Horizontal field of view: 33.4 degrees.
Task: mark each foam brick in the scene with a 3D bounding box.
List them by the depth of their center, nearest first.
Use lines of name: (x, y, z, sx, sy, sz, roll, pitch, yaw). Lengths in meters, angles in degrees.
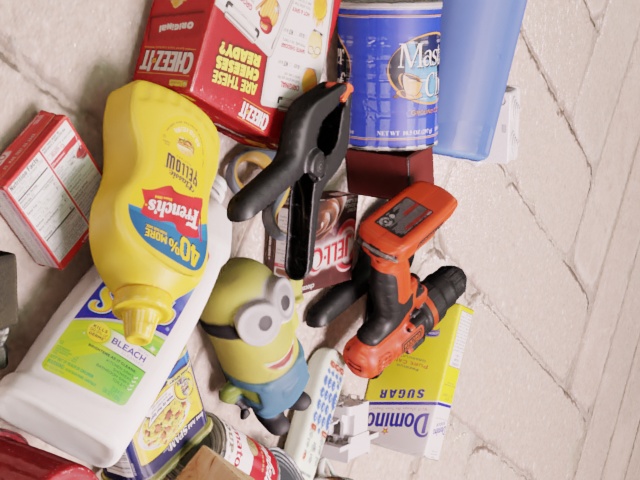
foam brick: (0.073, -0.074, 1.111, 0.052, 0.078, 0.051, -33, 126, -47)

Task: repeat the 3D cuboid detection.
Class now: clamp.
clamp: (-0.020, -0.062, 0.879, 0.120, 0.039, 0.171, 38, 65, -61)
clamp: (0.058, 0.034, 1.154, 0.164, 0.036, 0.210, 36, 72, -56)

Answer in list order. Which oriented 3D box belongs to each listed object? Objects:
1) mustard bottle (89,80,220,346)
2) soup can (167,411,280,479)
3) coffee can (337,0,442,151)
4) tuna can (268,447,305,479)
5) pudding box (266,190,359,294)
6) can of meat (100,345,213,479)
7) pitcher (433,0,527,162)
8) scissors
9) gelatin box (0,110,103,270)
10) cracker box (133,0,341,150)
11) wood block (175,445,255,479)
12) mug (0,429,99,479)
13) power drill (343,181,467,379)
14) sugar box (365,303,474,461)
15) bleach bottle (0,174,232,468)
mustard bottle: (-0.120, -0.015, 0.767, 0.096, 0.058, 0.191, 36, 46, -44)
soup can: (-0.088, 0.197, 0.940, 0.102, 0.069, 0.068, 47, 59, -52)
coffee can: (0.067, -0.165, 1.052, 0.102, 0.103, 0.140, -20, 115, -54)
tuna can: (-0.045, 0.243, 1.015, 0.086, 0.034, 0.086, 48, 26, -33)
pudding box: (-0.007, 0.001, 1.041, 0.113, 0.039, 0.090, -13, 110, -55)
can of meat: (-0.140, 0.136, 0.855, 0.101, 0.058, 0.084, -42, 129, -45)
pitcher: (0.142, -0.213, 1.149, 0.145, 0.149, 0.243, -18, 119, -79)
scissors: (-0.035, -0.088, 0.988, 0.096, 0.016, 0.201, 31, 47, -25)
gelatin box: (-0.191, -0.035, 0.754, 0.073, 0.030, 0.089, -58, 142, -30)
cracker box: (-0.057, -0.198, 0.881, 0.164, 0.072, 0.213, 24, 79, -57)
wood block: (-0.112, 0.280, 0.844, 0.206, 0.091, 0.090, -50, 141, -8)
mug: (-0.205, 0.198, 0.744, 0.093, 0.082, 0.117, -17, 112, -55)
power drill: (0.096, 0.034, 1.095, 0.184, 0.057, 0.188, -39, 144, -34)
sugar box: (0.107, 0.153, 1.210, 0.048, 0.093, 0.176, 29, 73, -55)
bleach bottle: (-0.140, 0.040, 0.810, 0.068, 0.102, 0.250, -52, -169, 54)
